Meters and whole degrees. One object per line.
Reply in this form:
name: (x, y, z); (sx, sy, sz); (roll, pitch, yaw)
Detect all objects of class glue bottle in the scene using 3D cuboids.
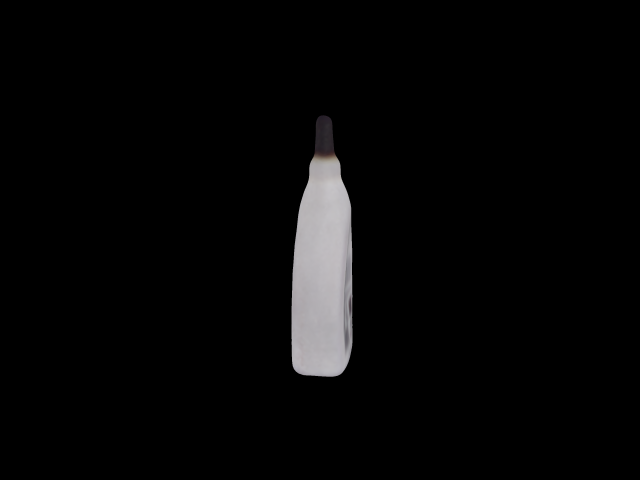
glue bottle: (0.004, 0.001, 0.400); (0.037, 0.173, 0.078); (1, 7, 10)
